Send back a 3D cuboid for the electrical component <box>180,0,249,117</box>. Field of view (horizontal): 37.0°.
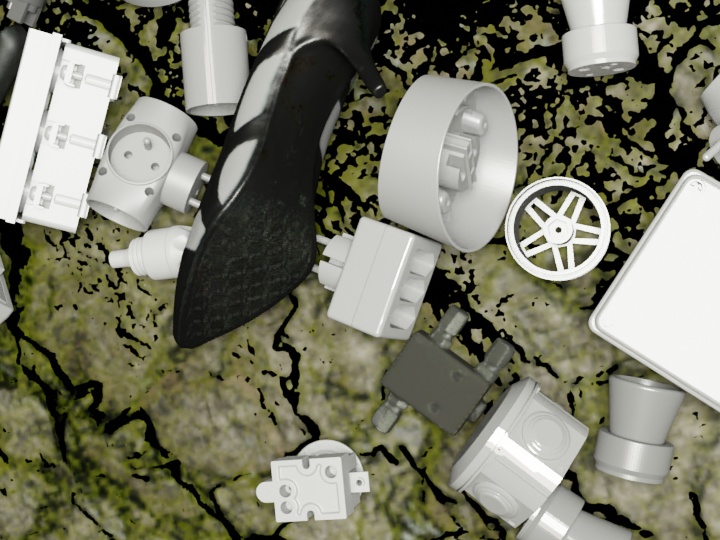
[{"bbox_3d":[-0.095,-0.144,0.701,0.043,0.043,0.081,-5,88,13],"label":"electrical component"}]

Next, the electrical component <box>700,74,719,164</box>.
[{"bbox_3d":[0.227,-0.079,0.612,0.079,0.044,0.077,-40,79,-21],"label":"electrical component"}]

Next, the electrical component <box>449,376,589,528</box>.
[{"bbox_3d":[0.092,0.107,0.633,0.051,0.080,0.080,37,97,6],"label":"electrical component"}]

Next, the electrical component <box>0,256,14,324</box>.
[{"bbox_3d":[-0.277,0.009,0.720,0.061,0.096,0.061,-39,51,10],"label":"electrical component"}]

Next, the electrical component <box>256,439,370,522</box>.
[{"bbox_3d":[-0.024,0.132,0.672,0.066,0.055,0.048,-6,87,13],"label":"electrical component"}]

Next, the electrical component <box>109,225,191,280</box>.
[{"bbox_3d":[-0.137,-0.010,0.713,0.061,0.035,0.035,-6,87,16],"label":"electrical component"}]

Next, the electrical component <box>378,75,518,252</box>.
[{"bbox_3d":[0.053,-0.065,0.639,0.064,0.099,0.099,18,93,19],"label":"electrical component"}]

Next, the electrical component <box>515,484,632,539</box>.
[{"bbox_3d":[0.127,0.159,0.641,0.055,0.045,0.045,33,96,12],"label":"electrical component"}]

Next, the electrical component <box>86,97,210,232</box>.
[{"bbox_3d":[-0.125,-0.061,0.699,0.079,0.044,0.077,24,75,-1],"label":"electrical component"}]

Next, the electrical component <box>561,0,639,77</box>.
[{"bbox_3d":[0.143,-0.147,0.643,0.045,0.045,0.055,-5,88,13],"label":"electrical component"}]

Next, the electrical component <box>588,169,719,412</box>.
[{"bbox_3d":[0.206,0.016,0.619,0.109,0.056,0.108,33,96,12],"label":"electrical component"}]

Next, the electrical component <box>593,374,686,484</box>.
[{"bbox_3d":[0.164,0.093,0.633,0.045,0.045,0.055,12,92,13],"label":"electrical component"}]

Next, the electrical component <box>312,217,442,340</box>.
[{"bbox_3d":[0.000,0.000,0.674,0.077,0.047,0.065,21,94,27],"label":"electrical component"}]

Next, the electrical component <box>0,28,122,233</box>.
[{"bbox_3d":[-0.201,-0.089,0.711,0.063,0.079,0.121,14,92,-16],"label":"electrical component"}]

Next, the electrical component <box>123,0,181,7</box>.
[{"bbox_3d":[-0.141,-0.233,0.695,0.108,0.060,0.108,-4,79,19],"label":"electrical component"}]
